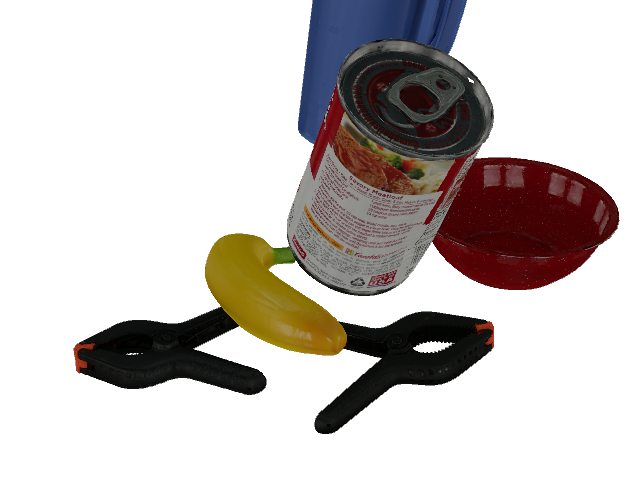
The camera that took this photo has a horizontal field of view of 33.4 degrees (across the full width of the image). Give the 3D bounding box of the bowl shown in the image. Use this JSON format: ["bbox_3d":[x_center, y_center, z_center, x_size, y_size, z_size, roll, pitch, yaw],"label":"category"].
[{"bbox_3d":[0.152,-0.007,0.853,0.162,0.055,0.162,1,31,-1],"label":"bowl"}]

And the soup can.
[{"bbox_3d":[0.028,-0.030,0.479,0.068,0.068,0.102,0,-37,-18],"label":"soup can"}]

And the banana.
[{"bbox_3d":[-0.035,0.026,0.661,0.069,0.037,0.198,-4,16,-9],"label":"banana"}]

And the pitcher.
[{"bbox_3d":[0.057,-0.203,0.997,0.145,0.243,0.149,11,17,2],"label":"pitcher"}]

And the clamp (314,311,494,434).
[{"bbox_3d":[0.075,0.122,1.075,0.210,0.036,0.164,-7,38,0],"label":"clamp"}]

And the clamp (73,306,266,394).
[{"bbox_3d":[-0.133,0.094,0.969,0.171,0.039,0.120,3,27,-3],"label":"clamp"}]
